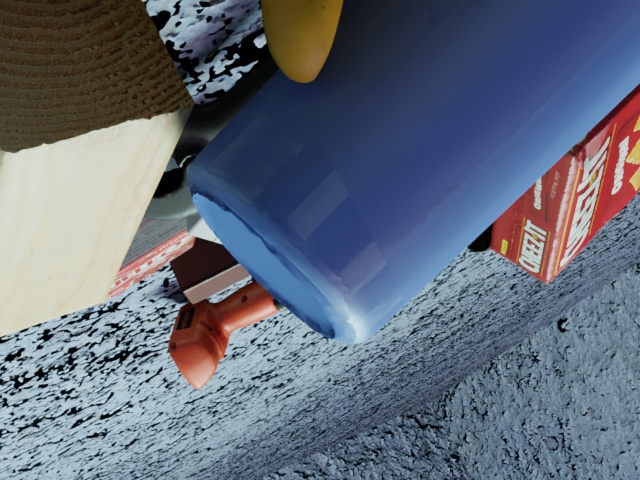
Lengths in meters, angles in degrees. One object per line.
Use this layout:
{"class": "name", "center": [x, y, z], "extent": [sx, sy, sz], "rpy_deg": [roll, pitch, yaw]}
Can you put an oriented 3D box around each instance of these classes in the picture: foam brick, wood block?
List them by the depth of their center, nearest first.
{"class": "wood block", "center": [-0.143, -0.036, 0.527], "extent": [0.090, 0.091, 0.206], "rpy_deg": [-19, 162, -30]}
{"class": "foam brick", "center": [-0.083, 0.009, 0.859], "extent": [0.078, 0.051, 0.053], "rpy_deg": [-27, 166, -7]}

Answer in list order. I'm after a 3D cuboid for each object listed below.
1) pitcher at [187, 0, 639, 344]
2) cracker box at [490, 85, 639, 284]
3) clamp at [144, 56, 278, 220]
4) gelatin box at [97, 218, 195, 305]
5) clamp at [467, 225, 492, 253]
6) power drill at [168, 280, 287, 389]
{"class": "pitcher", "center": [0.052, -0.078, 0.486], "extent": [0.242, 0.145, 0.149], "rpy_deg": [-45, -163, -12]}
{"class": "cracker box", "center": [0.239, -0.088, 0.896], "extent": [0.213, 0.072, 0.164], "rpy_deg": [-41, 150, -25]}
{"class": "clamp", "center": [-0.064, -0.058, 0.619], "extent": [0.171, 0.039, 0.120], "rpy_deg": [-3, 122, 2]}
{"class": "gelatin box", "center": [-0.132, 0.008, 0.773], "extent": [0.089, 0.030, 0.073], "rpy_deg": [-33, 174, -17]}
{"class": "clamp", "center": [0.194, -0.103, 0.932], "extent": [0.209, 0.036, 0.164], "rpy_deg": [-46, 154, -29]}
{"class": "power drill", "center": [-0.045, 0.064, 0.974], "extent": [0.188, 0.057, 0.184], "rpy_deg": [-27, -164, 10]}
